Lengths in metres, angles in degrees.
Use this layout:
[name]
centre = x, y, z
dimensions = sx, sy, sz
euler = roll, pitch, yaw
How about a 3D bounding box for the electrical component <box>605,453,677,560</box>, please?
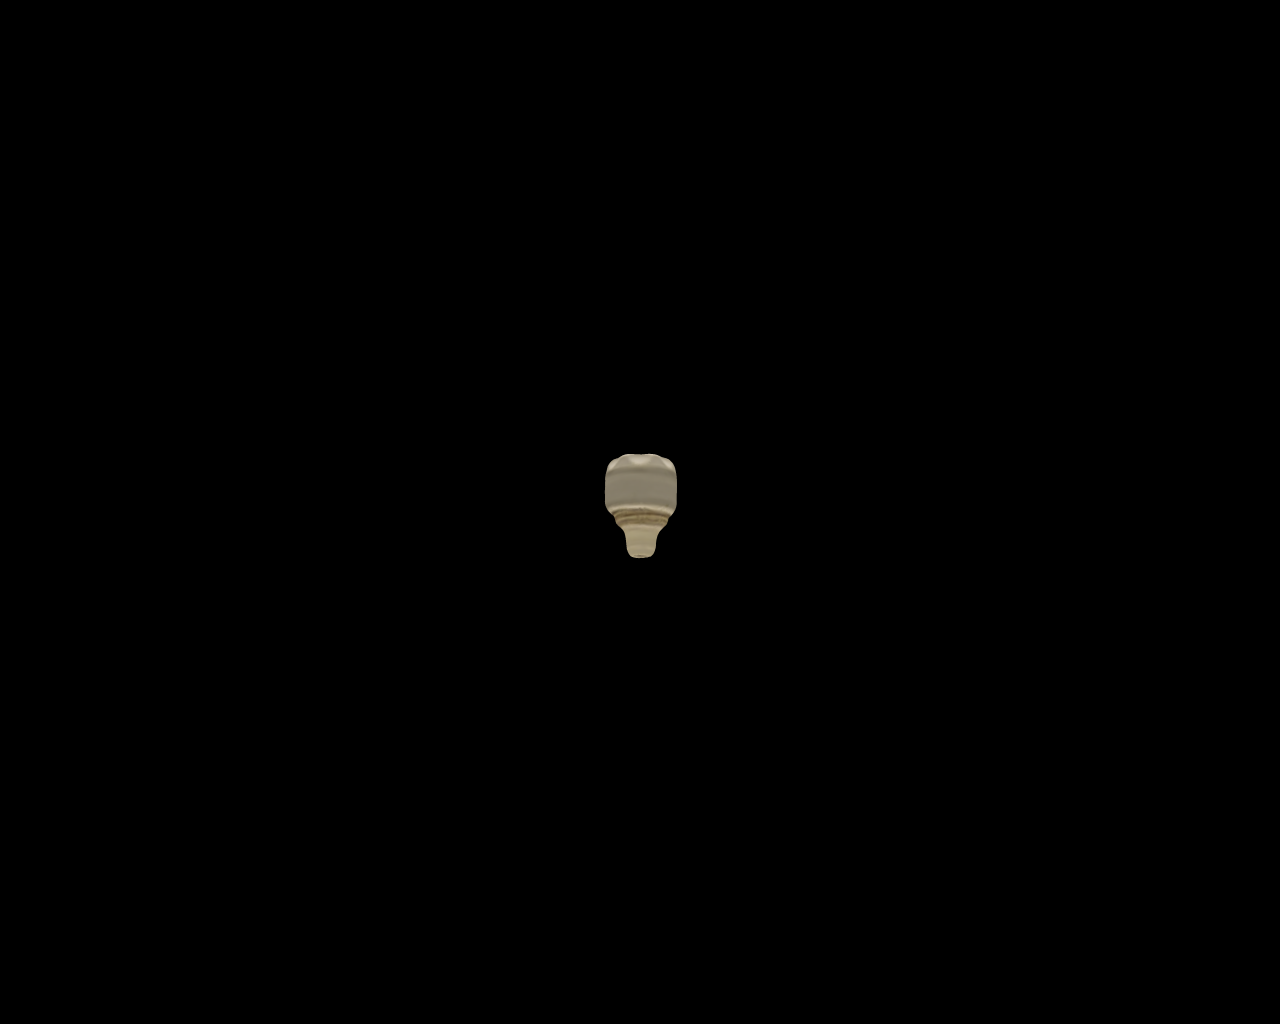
[electrical component]
centre = 0.001, -0.003, 0.650
dimensions = 0.043, 0.062, 0.043
euler = 0, -11, 0
